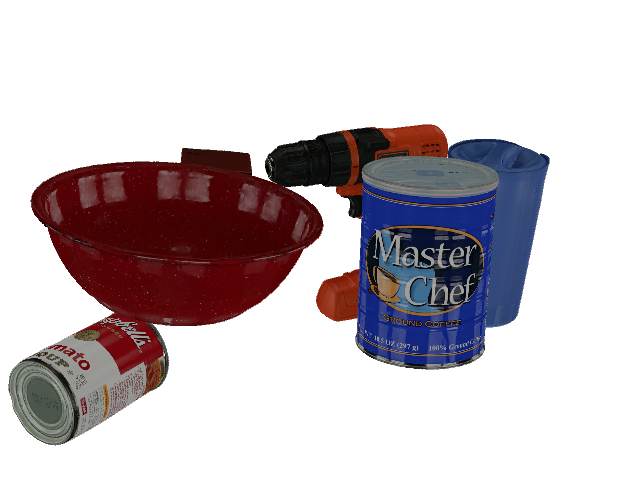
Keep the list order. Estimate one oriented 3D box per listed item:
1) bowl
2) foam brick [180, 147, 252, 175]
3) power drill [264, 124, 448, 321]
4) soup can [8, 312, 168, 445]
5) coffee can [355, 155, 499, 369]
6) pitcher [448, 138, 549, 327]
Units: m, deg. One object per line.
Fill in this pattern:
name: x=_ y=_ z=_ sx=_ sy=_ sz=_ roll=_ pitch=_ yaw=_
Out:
bowl: x=-0.081 y=0.005 z=0.603 sx=0.162 sy=0.055 sz=0.162 roll=7 pitch=20 yaw=-3
foam brick: x=-0.116 y=-0.065 z=1.167 sx=0.078 sy=0.051 sz=0.053 roll=4 pitch=29 yaw=-7
power drill: x=0.035 y=-0.018 z=1.037 sx=0.184 sy=0.188 sz=0.057 roll=-9 pitch=27 yaw=-20
soup can: x=-0.171 y=0.101 z=0.792 sx=0.069 sy=0.068 sz=0.102 roll=0 pitch=17 yaw=33
coffee can: x=0.080 y=0.014 z=0.820 sx=0.103 sy=0.140 sz=0.103 roll=1 pitch=17 yaw=-1
pitcher: x=0.220 y=-0.007 z=1.445 sx=0.149 sy=0.243 sz=0.145 roll=5 pitch=23 yaw=3
